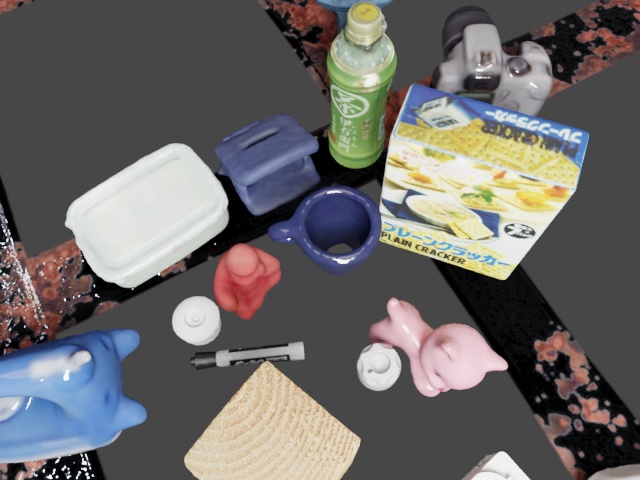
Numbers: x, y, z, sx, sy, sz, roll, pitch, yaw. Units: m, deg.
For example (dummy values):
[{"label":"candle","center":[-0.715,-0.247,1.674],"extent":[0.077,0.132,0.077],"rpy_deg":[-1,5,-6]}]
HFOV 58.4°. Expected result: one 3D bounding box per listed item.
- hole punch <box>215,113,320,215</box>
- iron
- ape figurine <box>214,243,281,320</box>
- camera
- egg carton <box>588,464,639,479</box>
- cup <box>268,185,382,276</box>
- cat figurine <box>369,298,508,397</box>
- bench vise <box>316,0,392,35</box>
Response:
[{"label":"hole punch","center":[-0.065,-0.099,0.670],"extent":[0.109,0.091,0.101],"rpy_deg":[-29,69,-11]},{"label":"iron","center":[-0.305,0.147,0.536],"extent":[0.258,0.141,0.118],"rpy_deg":[-12,66,-5]},{"label":"ape figurine","center":[-0.081,0.034,0.610],"extent":[0.078,0.092,0.076],"rpy_deg":[-18,67,-7]},{"label":"camera","center":[0.209,-0.231,0.719],"extent":[0.143,0.101,0.137],"rpy_deg":[0,66,1]},{"label":"egg carton","center":[0.318,0.256,0.518],"extent":[0.150,0.069,0.107],"rpy_deg":[-9,66,-3]},{"label":"cup","center":[0.006,0.002,0.622],"extent":[0.117,0.095,0.091],"rpy_deg":[-6,66,-1]},{"label":"cat figurine","center":[0.112,0.103,0.563],"extent":[0.127,0.118,0.067],"rpy_deg":[40,73,17]},{"label":"bench vise","center":[0.059,-0.298,0.686],"extent":[0.121,0.220,0.207],"rpy_deg":[-22,67,-8]}]
